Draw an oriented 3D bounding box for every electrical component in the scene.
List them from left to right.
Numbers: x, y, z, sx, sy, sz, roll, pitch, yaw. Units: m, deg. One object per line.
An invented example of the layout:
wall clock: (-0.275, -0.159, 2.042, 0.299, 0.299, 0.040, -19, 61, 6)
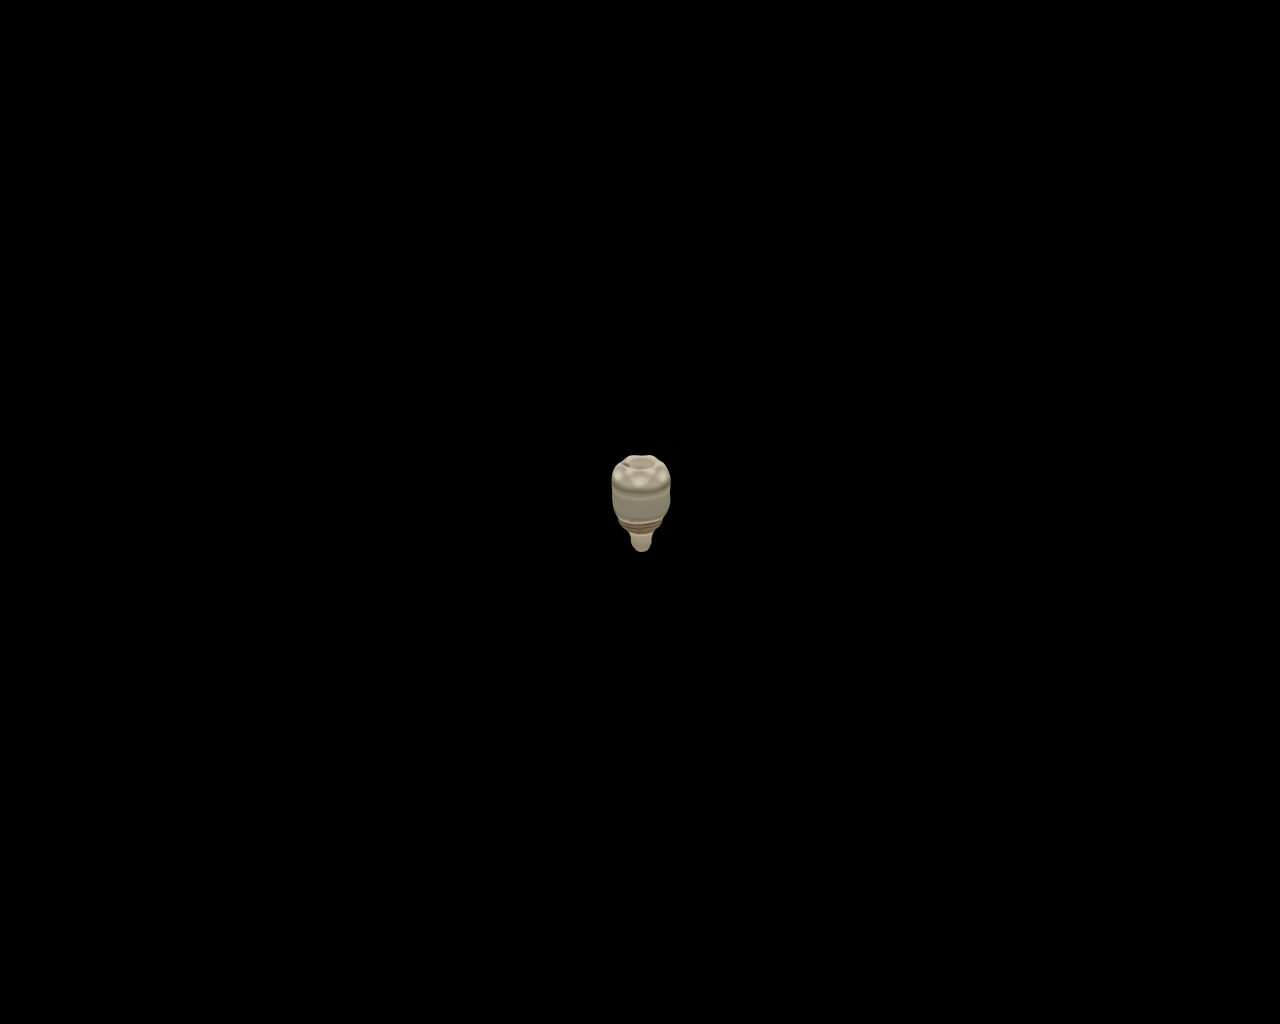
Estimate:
electrical component: (0.001, -0.003, 0.650, 0.035, 0.061, 0.035, 0, 28, 0)
